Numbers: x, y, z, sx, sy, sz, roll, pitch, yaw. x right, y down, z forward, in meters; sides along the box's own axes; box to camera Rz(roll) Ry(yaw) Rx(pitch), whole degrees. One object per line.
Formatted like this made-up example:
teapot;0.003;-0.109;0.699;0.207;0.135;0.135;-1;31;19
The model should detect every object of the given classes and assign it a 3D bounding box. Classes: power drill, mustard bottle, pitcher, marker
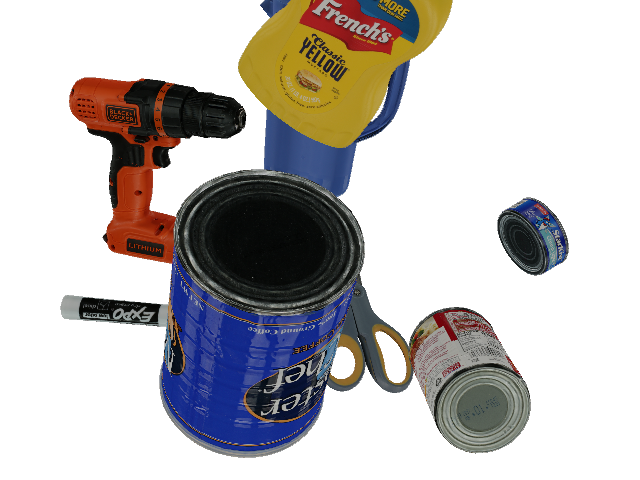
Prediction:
power drill;-0.157;-0.070;1.070;0.185;0.188;0.057;11;30;20
mustard bottle;0.027;-0.146;0.665;0.192;0.096;0.058;-50;3;45
pitcher;0.006;-0.173;1.285;0.144;0.243;0.149;-6;28;-27
marker;-0.141;0.056;0.824;0.121;0.020;0.020;4;1;10

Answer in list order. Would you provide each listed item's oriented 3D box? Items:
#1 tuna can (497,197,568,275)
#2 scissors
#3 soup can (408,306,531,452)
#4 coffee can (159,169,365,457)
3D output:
tuna can;0.241;-0.004;1.220;0.033;0.086;0.086;-29;11;-20
scissors;0.020;0.065;1.028;0.096;0.202;0.016;-19;-31;-17
soup can;0.104;0.097;0.759;0.068;0.068;0.102;0;18;-5
coffee can;-0.037;0.044;0.612;0.102;0.103;0.140;0;-42;-12
